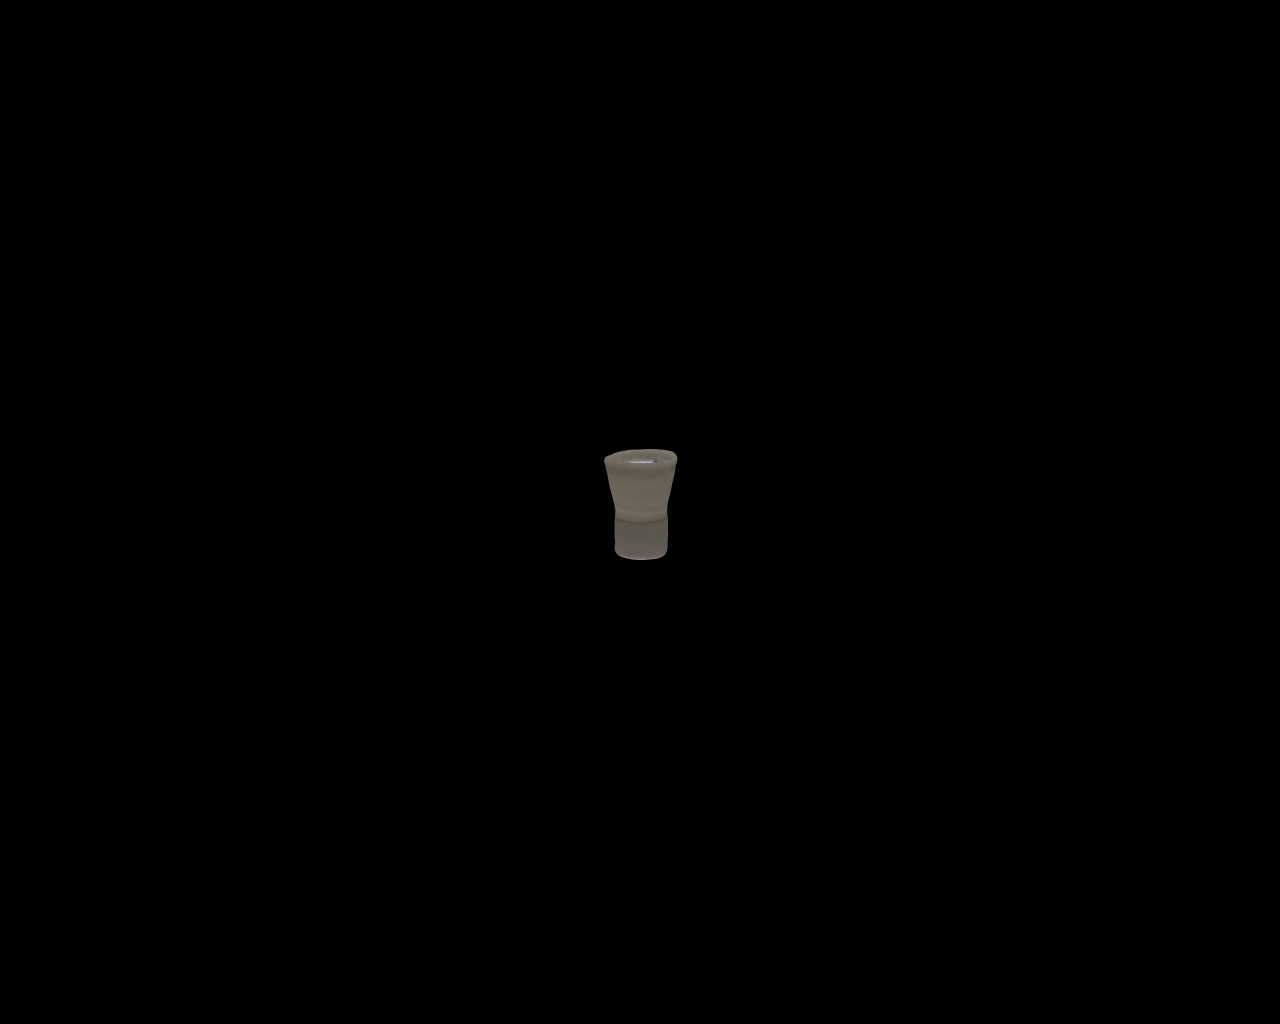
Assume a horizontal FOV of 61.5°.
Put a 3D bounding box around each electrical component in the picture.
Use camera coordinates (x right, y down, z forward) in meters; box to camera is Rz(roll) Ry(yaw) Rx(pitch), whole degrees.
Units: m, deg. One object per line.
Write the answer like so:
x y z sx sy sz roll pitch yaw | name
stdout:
0.001 -0.003 0.650 0.044 0.065 0.044 0 14 0 | electrical component
